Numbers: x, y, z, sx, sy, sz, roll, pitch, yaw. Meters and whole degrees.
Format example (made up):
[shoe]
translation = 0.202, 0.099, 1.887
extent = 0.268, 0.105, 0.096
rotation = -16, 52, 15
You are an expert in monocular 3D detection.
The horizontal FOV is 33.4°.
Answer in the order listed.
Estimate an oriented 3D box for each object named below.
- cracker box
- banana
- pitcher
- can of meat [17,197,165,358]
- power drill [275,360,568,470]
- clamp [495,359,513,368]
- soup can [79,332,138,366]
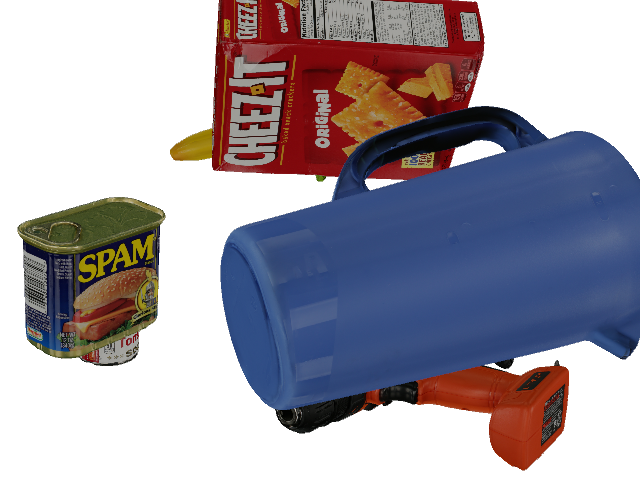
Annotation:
[cracker box]
translation = 0.017, -0.126, 0.907
extent = 0.213, 0.072, 0.164
rotation = 2, -36, -7
[banana]
translation = -0.080, -0.113, 1.281
extent = 0.198, 0.037, 0.069
rotation = 8, 40, 16
[pitcher]
translation = 0.065, 0.011, 0.647
extent = 0.242, 0.145, 0.149
rotation = -13, 20, -19
[can of meat]
translation = -0.157, 0.025, 0.741
extent = 0.058, 0.084, 0.101
rotation = 20, 26, 33
[power drill]
translation = 0.081, 0.118, 0.811
extent = 0.188, 0.057, 0.184
rotation = 11, 18, 30
[clamp]
translation = 0.126, 0.078, 1.103
extent = 0.120, 0.171, 0.039
rotation = 2, -43, -12
[soup can]
translation = -0.222, 0.071, 1.110
extent = 0.068, 0.102, 0.068
rotation = 4, 21, -2
